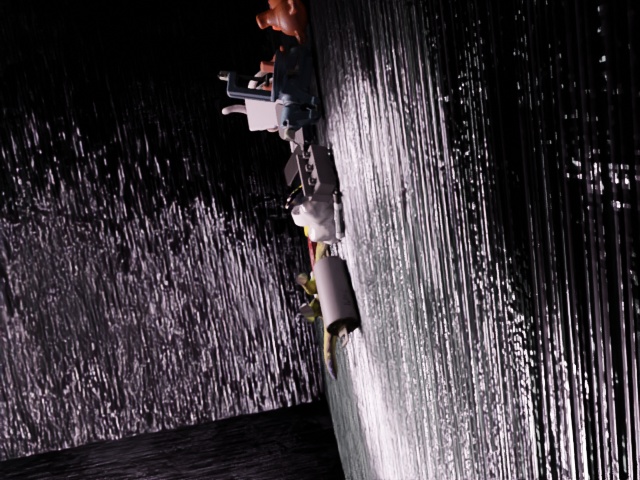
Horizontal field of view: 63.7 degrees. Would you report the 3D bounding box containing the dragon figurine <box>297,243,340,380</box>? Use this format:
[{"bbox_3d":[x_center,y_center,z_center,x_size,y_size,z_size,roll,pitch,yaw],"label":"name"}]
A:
[{"bbox_3d":[0.028,0.140,1.375,0.247,0.122,0.403,-69,-23,-63],"label":"dragon figurine"}]

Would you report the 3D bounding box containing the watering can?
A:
[{"bbox_3d":[-0.205,-0.499,1.915,0.104,0.353,0.220,10,139,43],"label":"watering can"}]

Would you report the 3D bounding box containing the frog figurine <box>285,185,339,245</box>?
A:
[{"bbox_3d":[0.004,-0.062,1.225,0.158,0.123,0.138,45,174,-13],"label":"frog figurine"}]
